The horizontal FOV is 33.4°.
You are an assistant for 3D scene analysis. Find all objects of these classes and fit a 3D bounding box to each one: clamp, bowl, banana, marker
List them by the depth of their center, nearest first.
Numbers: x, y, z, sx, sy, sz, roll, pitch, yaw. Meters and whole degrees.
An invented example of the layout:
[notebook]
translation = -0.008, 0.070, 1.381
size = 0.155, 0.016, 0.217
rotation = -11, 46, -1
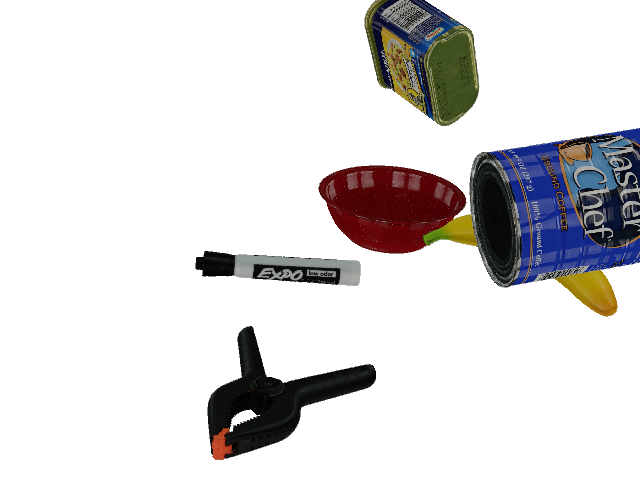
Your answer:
[marker]
translation = -0.031, 0.020, 0.785
size = 0.121, 0.020, 0.020
rotation = 4, -1, -7
[banana]
translation = 0.200, 0.014, 1.024
size = 0.198, 0.069, 0.037
rotation = 21, -27, 27
[clamp]
translation = -0.043, 0.160, 1.095
size = 0.165, 0.036, 0.209
rotation = 11, 27, 16
[bowl]
translation = 0.076, -0.029, 1.175
size = 0.162, 0.055, 0.162
rotation = 4, 25, -2

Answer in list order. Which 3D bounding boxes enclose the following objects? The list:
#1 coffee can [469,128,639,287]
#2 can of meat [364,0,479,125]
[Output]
[coffee can]
translation = 0.194, -0.026, 0.798
size = 0.140, 0.103, 0.103
rotation = -10, 1, -8
[can of meat]
translation = 0.092, -0.161, 0.940
size = 0.057, 0.102, 0.084
rotation = -35, 51, -14
